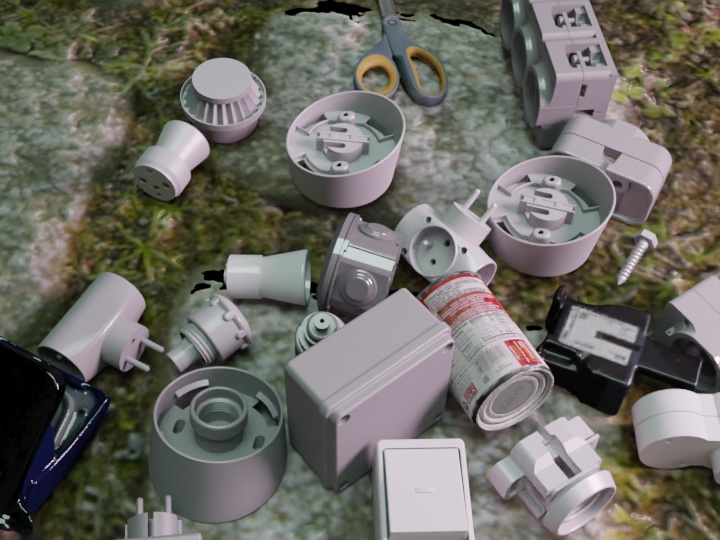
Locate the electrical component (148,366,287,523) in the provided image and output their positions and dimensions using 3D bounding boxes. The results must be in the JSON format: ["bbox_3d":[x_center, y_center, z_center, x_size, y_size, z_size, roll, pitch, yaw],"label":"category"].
[{"bbox_3d":[-0.100,0.119,0.759,0.099,0.064,0.099,4,40,-3],"label":"electrical component"}]

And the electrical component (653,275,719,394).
[{"bbox_3d":[0.272,0.059,0.816,0.056,0.050,0.089,-29,60,-22],"label":"electrical component"}]

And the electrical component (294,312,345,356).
[{"bbox_3d":[-0.028,0.050,0.794,0.040,0.078,0.040,1,69,-2],"label":"electrical component"}]

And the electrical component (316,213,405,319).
[{"bbox_3d":[0.000,0.000,0.828,0.051,0.080,0.080,18,55,4],"label":"electrical component"}]

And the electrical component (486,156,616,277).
[{"bbox_3d":[0.152,-0.045,0.878,0.099,0.064,0.099,1,53,-2],"label":"electrical component"}]

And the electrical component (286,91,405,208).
[{"bbox_3d":[-0.013,-0.103,0.912,0.099,0.064,0.099,1,54,-2],"label":"electrical component"}]

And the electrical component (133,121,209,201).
[{"bbox_3d":[-0.160,-0.092,0.908,0.045,0.045,0.055,21,56,12],"label":"electrical component"}]

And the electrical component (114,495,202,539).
[{"bbox_3d":[-0.135,0.184,0.704,0.066,0.047,0.076,-4,54,-6],"label":"electrical component"}]

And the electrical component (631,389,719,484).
[{"bbox_3d":[0.267,0.129,0.762,0.138,0.052,0.073,2,54,-3],"label":"electrical component"}]

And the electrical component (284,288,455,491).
[{"bbox_3d":[0.006,0.084,0.748,0.109,0.108,0.056,-32,59,-24],"label":"electrical component"}]

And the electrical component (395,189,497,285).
[{"bbox_3d":[0.077,-0.027,0.858,0.077,0.044,0.079,43,105,25],"label":"electrical component"}]

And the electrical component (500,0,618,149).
[{"bbox_3d":[0.174,-0.194,0.973,0.062,0.089,0.150,-5,54,-6],"label":"electrical component"}]

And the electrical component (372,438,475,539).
[{"bbox_3d":[0.041,0.154,0.727,0.062,0.061,0.096,0,54,-3],"label":"electrical component"}]

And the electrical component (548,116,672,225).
[{"bbox_3d":[0.212,-0.088,0.919,0.095,0.053,0.059,25,56,15],"label":"electrical component"}]

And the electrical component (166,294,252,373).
[{"bbox_3d":[-0.116,0.051,0.806,0.062,0.048,0.048,-38,64,-19],"label":"electrical component"}]

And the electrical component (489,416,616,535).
[{"bbox_3d":[0.138,0.144,0.742,0.078,0.058,0.057,-26,56,-21],"label":"electrical component"}]

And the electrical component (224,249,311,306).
[{"bbox_3d":[-0.073,0.006,0.844,0.065,0.044,0.044,1,53,4],"label":"electrical component"}]

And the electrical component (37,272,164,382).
[{"bbox_3d":[-0.185,0.051,0.803,0.079,0.043,0.077,25,56,14],"label":"electrical component"}]
